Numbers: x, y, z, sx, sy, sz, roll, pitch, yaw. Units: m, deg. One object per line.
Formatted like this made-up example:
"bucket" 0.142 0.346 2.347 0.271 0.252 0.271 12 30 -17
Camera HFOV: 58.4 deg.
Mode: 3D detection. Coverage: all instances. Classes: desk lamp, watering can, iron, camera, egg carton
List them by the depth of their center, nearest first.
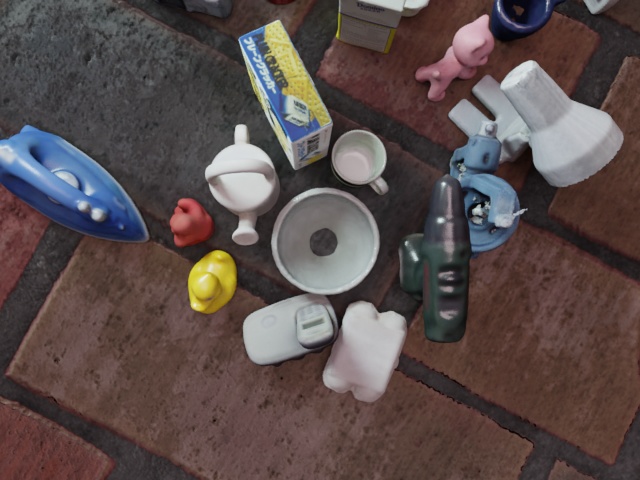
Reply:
"watering can" -0.111 -0.084 0.851 0.101 0.194 0.173 -25 88 -2
"desk lamp" 0.316 -0.174 0.858 0.203 0.213 0.118 43 87 1
"iron" -0.383 -0.076 0.869 0.258 0.141 0.119 33 87 0
"egg carton" 0.073 0.177 0.908 0.107 0.069 0.150 20 87 -1
"camera" -0.203 -0.447 0.910 0.143 0.100 0.137 14 87 -1

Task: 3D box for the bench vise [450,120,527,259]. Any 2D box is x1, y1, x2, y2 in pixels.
"bench vise" 0.234 -0.077 0.848 0.121 0.219 0.207 -10 88 -2

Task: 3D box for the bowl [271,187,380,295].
"bowl" 0.008 0.003 0.911 0.167 0.074 0.167 0 88 -2

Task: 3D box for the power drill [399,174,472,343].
"power drill" 0.170 0.031 0.848 0.075 0.208 0.230 -3 88 -1

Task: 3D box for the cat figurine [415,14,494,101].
"cat figurine" 0.222 -0.291 0.908 0.128 0.117 0.067 -39 89 -3

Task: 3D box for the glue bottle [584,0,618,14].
"glue bottle" 0.464 -0.424 0.893 0.037 0.173 0.078 -26 88 -2

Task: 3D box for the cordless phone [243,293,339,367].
"cordless phone" -0.044 0.139 0.848 0.147 0.185 0.094 -21 88 -2

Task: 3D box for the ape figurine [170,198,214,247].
"ape figurine" -0.208 -0.025 0.897 0.076 0.092 0.078 26 87 0

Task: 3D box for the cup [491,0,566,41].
"cup" 0.327 -0.367 0.926 0.118 0.095 0.092 -15 88 -2

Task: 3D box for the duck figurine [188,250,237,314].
"duck figurine" -0.173 0.067 0.897 0.077 0.086 0.105 22 87 0
